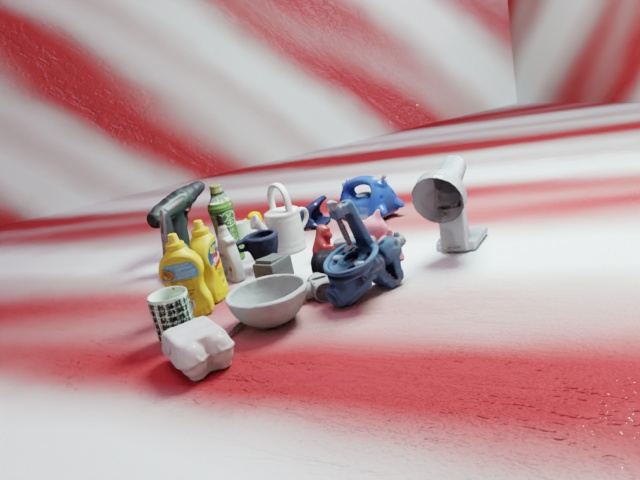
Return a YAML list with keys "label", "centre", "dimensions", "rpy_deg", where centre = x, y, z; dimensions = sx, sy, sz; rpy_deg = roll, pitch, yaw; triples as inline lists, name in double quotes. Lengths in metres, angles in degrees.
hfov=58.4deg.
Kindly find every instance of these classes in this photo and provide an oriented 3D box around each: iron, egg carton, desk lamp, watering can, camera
- label: "iron"
  centre: [0.130, -0.137, 1.767]
  dimensions: [0.119, 0.141, 0.257]
  rpy_deg: [-24, 21, -37]
- label: "egg carton"
  centre: [-0.223, 0.193, 1.033]
  dimensions: [0.107, 0.069, 0.149]
  rpy_deg: [-21, 19, -29]
- label: "desk lamp"
  centre: [0.303, -0.080, 1.332]
  dimensions: [0.117, 0.214, 0.204]
  rpy_deg: [-1, 19, 31]
- label: "watering can"
  centre: [-0.109, -0.060, 1.578]
  dimensions: [0.100, 0.194, 0.173]
  rpy_deg: [0, 20, 33]
- label: "camera"
  centre: [0.054, 0.038, 1.306]
  dimensions: [0.136, 0.101, 0.143]
  rpy_deg: [-6, 17, 19]

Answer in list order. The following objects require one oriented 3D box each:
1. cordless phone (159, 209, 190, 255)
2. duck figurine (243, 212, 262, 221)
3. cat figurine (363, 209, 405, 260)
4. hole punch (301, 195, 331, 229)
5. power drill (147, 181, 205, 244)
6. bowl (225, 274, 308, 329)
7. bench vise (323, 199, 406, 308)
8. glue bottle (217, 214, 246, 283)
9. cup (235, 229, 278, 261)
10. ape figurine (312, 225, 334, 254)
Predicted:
- label: "cordless phone"
  centre: [-0.404, 0.011, 1.556]
  dimensions: [0.094, 0.185, 0.147]
  rpy_deg: [-20, 18, -25]
- label: "duck figurine"
  centre: [-0.193, -0.046, 1.783]
  dimensions: [0.104, 0.086, 0.078]
  rpy_deg: [-2, 19, 28]
- label: "cat figurine"
  centre: [0.145, -0.014, 1.387]
  dimensions: [0.067, 0.118, 0.127]
  rpy_deg: [-17, 17, -18]
- label: "hole punch"
  centre: [-0.029, -0.086, 1.795]
  dimensions: [0.100, 0.091, 0.109]
  rpy_deg: [-5, 18, 22]
- label: "power drill"
  centre: [-0.414, -0.054, 1.739]
  dimensions: [0.075, 0.208, 0.230]
  rpy_deg: [0, 20, 34]
- label: "bowl"
  centre: [-0.101, 0.131, 1.147]
  dimensions: [0.167, 0.075, 0.167]
  rpy_deg: [-10, 16, 3]
- label: "bench vise"
  centre: [0.080, 0.007, 1.181]
  dimensions: [0.121, 0.220, 0.208]
  rpy_deg: [2, 21, 38]
- label: "glue bottle"
  centre: [-0.232, 0.019, 1.435]
  dimensions: [0.037, 0.173, 0.077]
  rpy_deg: [-23, 20, -34]
- label: "cup"
  centre: [-0.158, 0.032, 1.481]
  dimensions: [0.118, 0.095, 0.091]
  rpy_deg: [-16, 17, -14]
- label: "ape figurine"
  centre: [0.013, 0.005, 1.459]
  dimensions: [0.076, 0.092, 0.078]
  rpy_deg: [-9, 17, 10]
